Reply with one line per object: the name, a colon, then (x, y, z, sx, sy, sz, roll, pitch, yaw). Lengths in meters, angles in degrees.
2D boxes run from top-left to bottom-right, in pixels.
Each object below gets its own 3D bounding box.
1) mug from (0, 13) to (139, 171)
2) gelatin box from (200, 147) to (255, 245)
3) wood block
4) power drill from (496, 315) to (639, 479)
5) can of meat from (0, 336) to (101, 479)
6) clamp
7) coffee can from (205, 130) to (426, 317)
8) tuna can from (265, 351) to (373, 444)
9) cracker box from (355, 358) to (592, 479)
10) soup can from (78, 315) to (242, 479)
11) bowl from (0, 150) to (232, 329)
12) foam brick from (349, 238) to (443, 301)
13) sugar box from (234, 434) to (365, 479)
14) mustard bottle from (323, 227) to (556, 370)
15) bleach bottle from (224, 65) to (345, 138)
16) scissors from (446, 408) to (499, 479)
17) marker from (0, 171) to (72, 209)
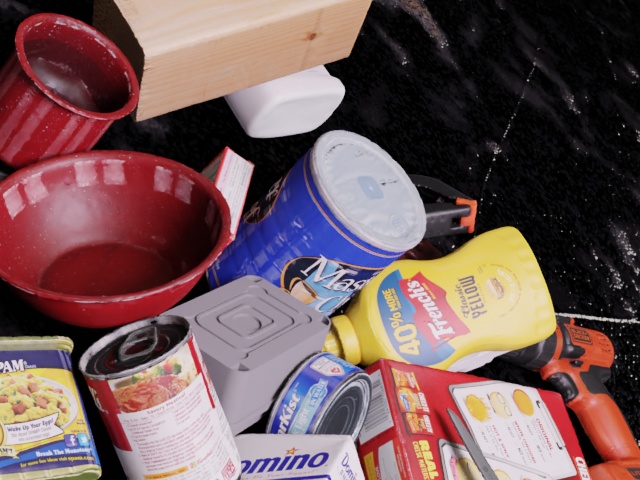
mug: (-0.187, -0.105, 0.755, 0.093, 0.082, 0.117, 29, 39, -25)
gelatin box: (-0.085, -0.015, 0.782, 0.030, 0.073, 0.089, 34, 37, -20)
wood block: (-0.072, -0.182, 0.871, 0.205, 0.091, 0.090, -21, 68, -25)
power drill: (0.233, 0.152, 0.971, 0.184, 0.057, 0.188, 12, 48, -40)
can of meat: (-0.177, 0.103, 0.587, 0.101, 0.058, 0.084, 4, 55, -45)
clamp: (0.050, -0.041, 0.923, 0.171, 0.039, 0.120, 8, 39, 5)
coffee can: (-0.005, 0.001, 0.793, 0.102, 0.141, 0.103, 28, 40, -26)
tuna can: (0.000, 0.121, 0.726, 0.034, 0.086, 0.086, 24, 26, 26)
cracker box: (0.119, 0.189, 0.804, 0.213, 0.072, 0.164, 16, 47, -39)
soup can: (-0.092, 0.104, 0.628, 0.068, 0.069, 0.102, -49, 127, -55)
bowl: (-0.138, 0.007, 0.685, 0.162, 0.055, 0.162, 4, 37, -3)
foam brick: (0.062, 0.029, 0.916, 0.053, 0.051, 0.078, 42, 35, -8)
sugar box: (-0.047, 0.179, 0.615, 0.176, 0.093, 0.048, -55, 134, -54)
mustard bottle: (0.082, 0.059, 0.841, 0.191, 0.058, 0.096, -17, 79, -12)
bleach bottle: (-0.083, -0.211, 0.985, 0.102, 0.068, 0.251, -13, 64, -44)
scissors: (0.154, 0.201, 0.718, 0.096, 0.016, 0.202, 10, 45, -33)
marker: (-0.177, -0.025, 0.741, 0.120, 0.020, 0.020, 18, 44, -36)
